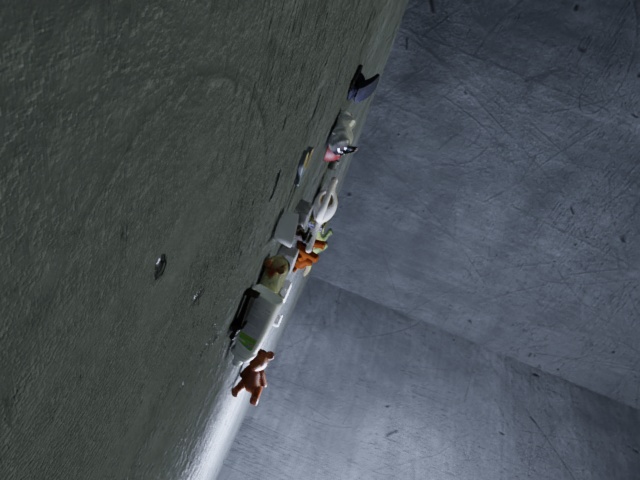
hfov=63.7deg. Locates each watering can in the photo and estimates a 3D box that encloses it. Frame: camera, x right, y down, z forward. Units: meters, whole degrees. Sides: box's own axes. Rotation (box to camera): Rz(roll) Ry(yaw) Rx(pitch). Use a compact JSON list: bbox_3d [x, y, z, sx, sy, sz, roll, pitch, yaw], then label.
[{"bbox_3d":[0.007,-0.115,2.286,0.225,0.104,0.347,-27,138,-86],"label":"watering can"}]

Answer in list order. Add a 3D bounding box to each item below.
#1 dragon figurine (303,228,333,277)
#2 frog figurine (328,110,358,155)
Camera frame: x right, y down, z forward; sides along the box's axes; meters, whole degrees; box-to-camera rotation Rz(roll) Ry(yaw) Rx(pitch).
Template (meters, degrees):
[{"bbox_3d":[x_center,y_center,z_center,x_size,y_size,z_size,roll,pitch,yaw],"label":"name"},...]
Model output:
[{"bbox_3d":[-0.061,0.046,2.620,0.245,0.123,0.404,-23,135,-61],"label":"dragon figurine"},{"bbox_3d":[0.080,-0.397,1.903,0.138,0.122,0.159,-19,94,-70],"label":"frog figurine"}]
